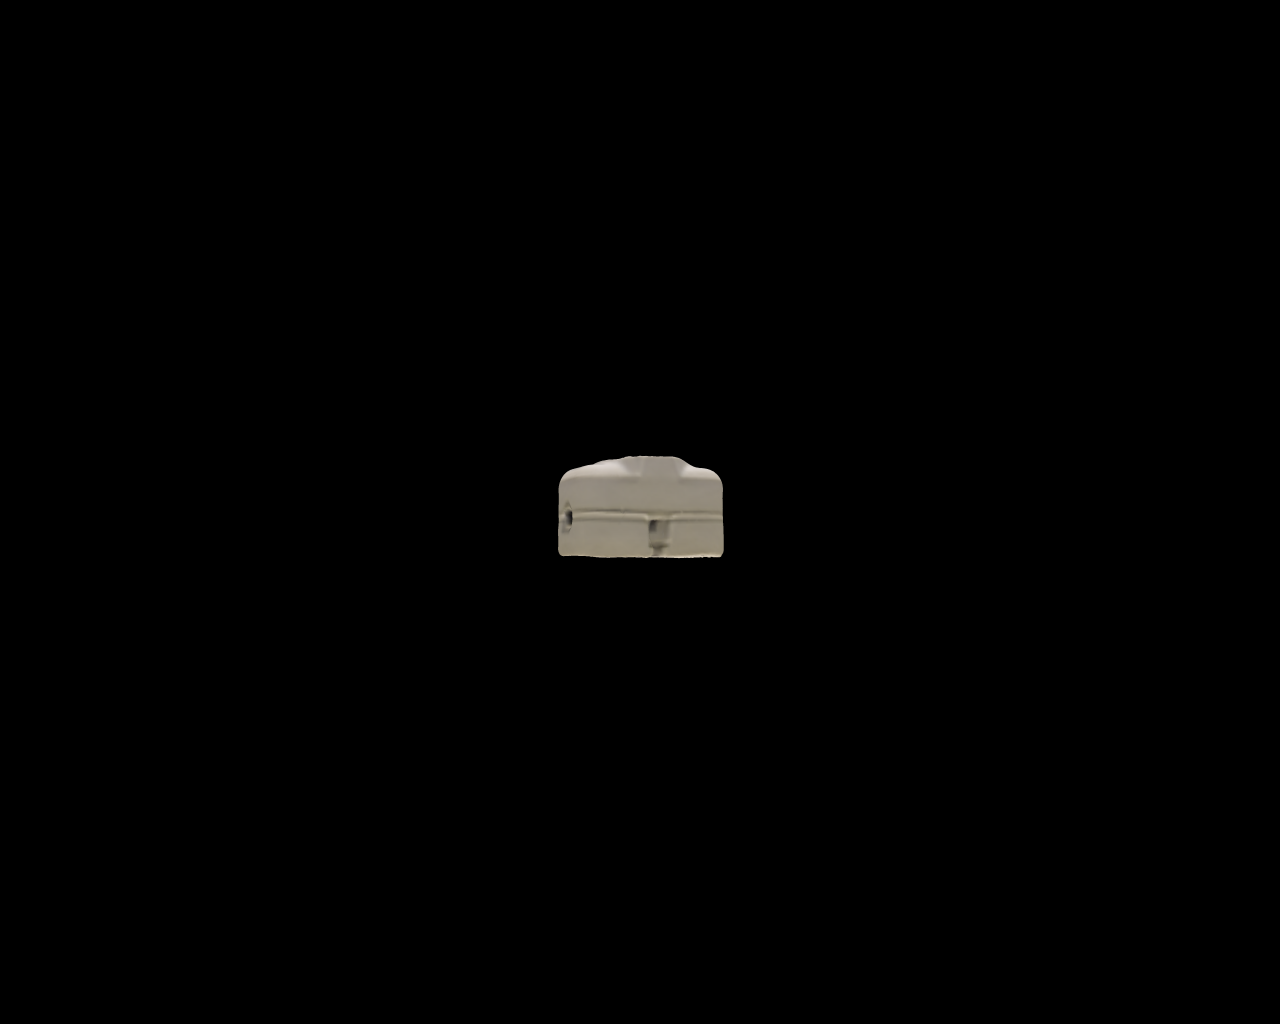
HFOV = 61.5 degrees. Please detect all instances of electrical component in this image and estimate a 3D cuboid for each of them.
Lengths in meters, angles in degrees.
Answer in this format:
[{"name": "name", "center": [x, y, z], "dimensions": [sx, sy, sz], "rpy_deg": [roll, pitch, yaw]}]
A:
[{"name": "electrical component", "center": [0.001, -0.003, 0.650], "dimensions": [0.095, 0.059, 0.053], "rpy_deg": [1, -4, -23]}]
